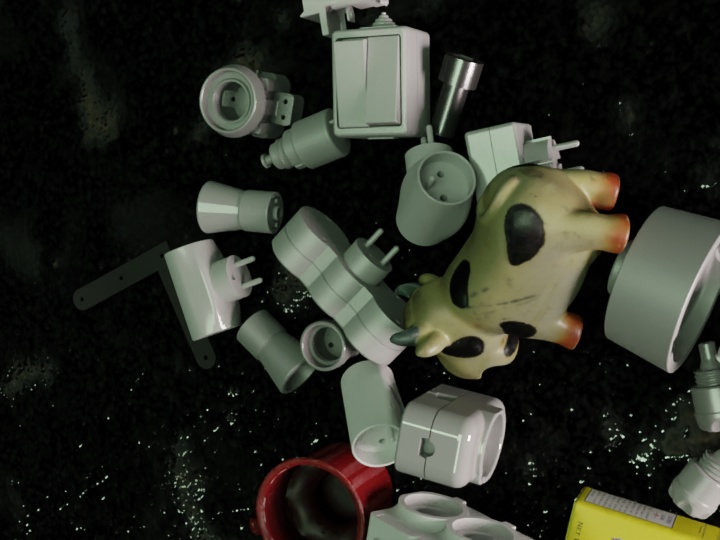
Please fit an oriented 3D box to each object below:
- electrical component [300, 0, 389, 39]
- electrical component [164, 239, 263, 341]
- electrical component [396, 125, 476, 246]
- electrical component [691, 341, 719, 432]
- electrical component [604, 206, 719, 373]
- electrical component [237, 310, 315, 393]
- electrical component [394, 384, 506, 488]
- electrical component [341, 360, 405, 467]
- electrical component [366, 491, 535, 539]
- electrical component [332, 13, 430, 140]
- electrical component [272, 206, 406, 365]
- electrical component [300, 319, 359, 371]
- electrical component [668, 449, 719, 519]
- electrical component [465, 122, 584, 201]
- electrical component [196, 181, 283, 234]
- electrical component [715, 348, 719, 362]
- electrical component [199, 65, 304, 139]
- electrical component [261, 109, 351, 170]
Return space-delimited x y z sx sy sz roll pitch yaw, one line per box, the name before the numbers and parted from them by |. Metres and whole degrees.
electrical component | -0.013 -0.222 0.835 0.064 0.042 0.081 -8 93 23
electrical component | -0.117 0.011 0.903 0.079 0.044 0.077 -20 87 24
electrical component | 0.054 -0.069 0.804 0.043 0.077 0.079 -1 69 -11
electrical component | 0.249 0.081 0.755 0.035 0.035 0.061 -12 88 24
electrical component | 0.204 0.009 0.730 0.060 0.108 0.108 24 105 26
electrical component | -0.070 0.065 0.890 0.065 0.044 0.044 43 110 19
electrical component | 0.072 0.124 0.803 0.059 0.095 0.053 13 100 22
electrical component | 0.018 0.124 0.844 0.043 0.077 0.079 -24 124 8
electrical component | 0.084 0.218 0.783 0.150 0.089 0.061 18 102 46
electrical component | 0.015 -0.148 0.819 0.062 0.061 0.096 1 96 24
electrical component | 0.000 0.000 0.846 0.138 0.052 0.073 48 111 13
electrical component | -0.021 0.058 0.864 0.040 0.046 0.040 3 96 23
electrical component | 0.249 0.144 0.761 0.035 0.035 0.061 38 107 16
electrical component | 0.125 -0.076 0.786 0.077 0.047 0.065 -10 91 24
electrical component | -0.097 -0.050 0.890 0.065 0.044 0.044 6 98 18
electrical component | 0.279 0.059 0.705 0.061 0.096 0.061 -39 80 19
electrical component | -0.093 -0.136 0.870 0.078 0.057 0.058 14 101 22
electrical component | -0.044 -0.100 0.862 0.078 0.040 0.040 -19 88 25
